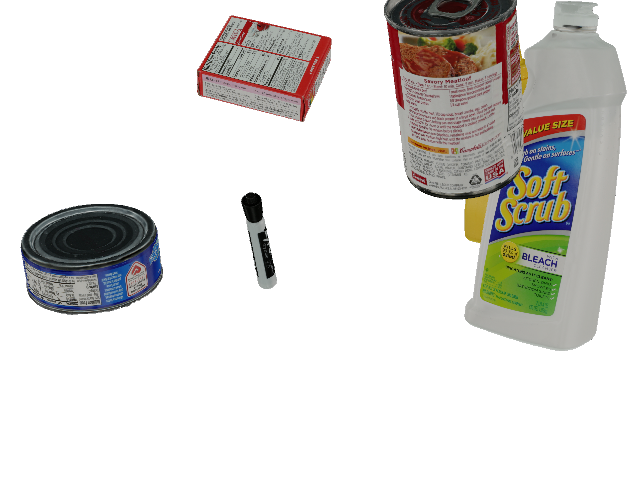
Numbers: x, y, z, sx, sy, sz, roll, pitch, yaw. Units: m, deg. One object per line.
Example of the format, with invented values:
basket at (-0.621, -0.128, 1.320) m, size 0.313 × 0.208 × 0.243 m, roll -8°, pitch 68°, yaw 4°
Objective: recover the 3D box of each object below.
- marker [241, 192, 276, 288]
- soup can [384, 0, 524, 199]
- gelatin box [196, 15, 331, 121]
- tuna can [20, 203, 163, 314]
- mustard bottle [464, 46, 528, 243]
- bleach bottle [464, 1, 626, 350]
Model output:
marker at (-0.058, 0.000, 1.013) m, size 0.020 × 0.020 × 0.121 m, roll 0°, pitch -43°, yaw 7°
soup can at (0.074, -0.082, 0.574) m, size 0.068 × 0.102 × 0.068 m, roll -7°, pitch 36°, yaw 5°
gelatin box at (-0.044, -0.136, 0.837) m, size 0.089 × 0.073 × 0.030 m, roll 14°, pitch -38°, yaw 9°
tuna can at (-0.143, 0.010, 0.670) m, size 0.086 × 0.034 × 0.086 m, roll -1°, pitch 29°, yaw 1°
mustard bottle at (0.179, -0.096, 1.019) m, size 0.096 × 0.192 × 0.058 m, roll -20°, pitch 27°, yaw -35°
bleach bottle at (0.170, -0.050, 0.795) m, size 0.103 × 0.251 × 0.067 m, roll 16°, pitch 21°, yaw 38°
